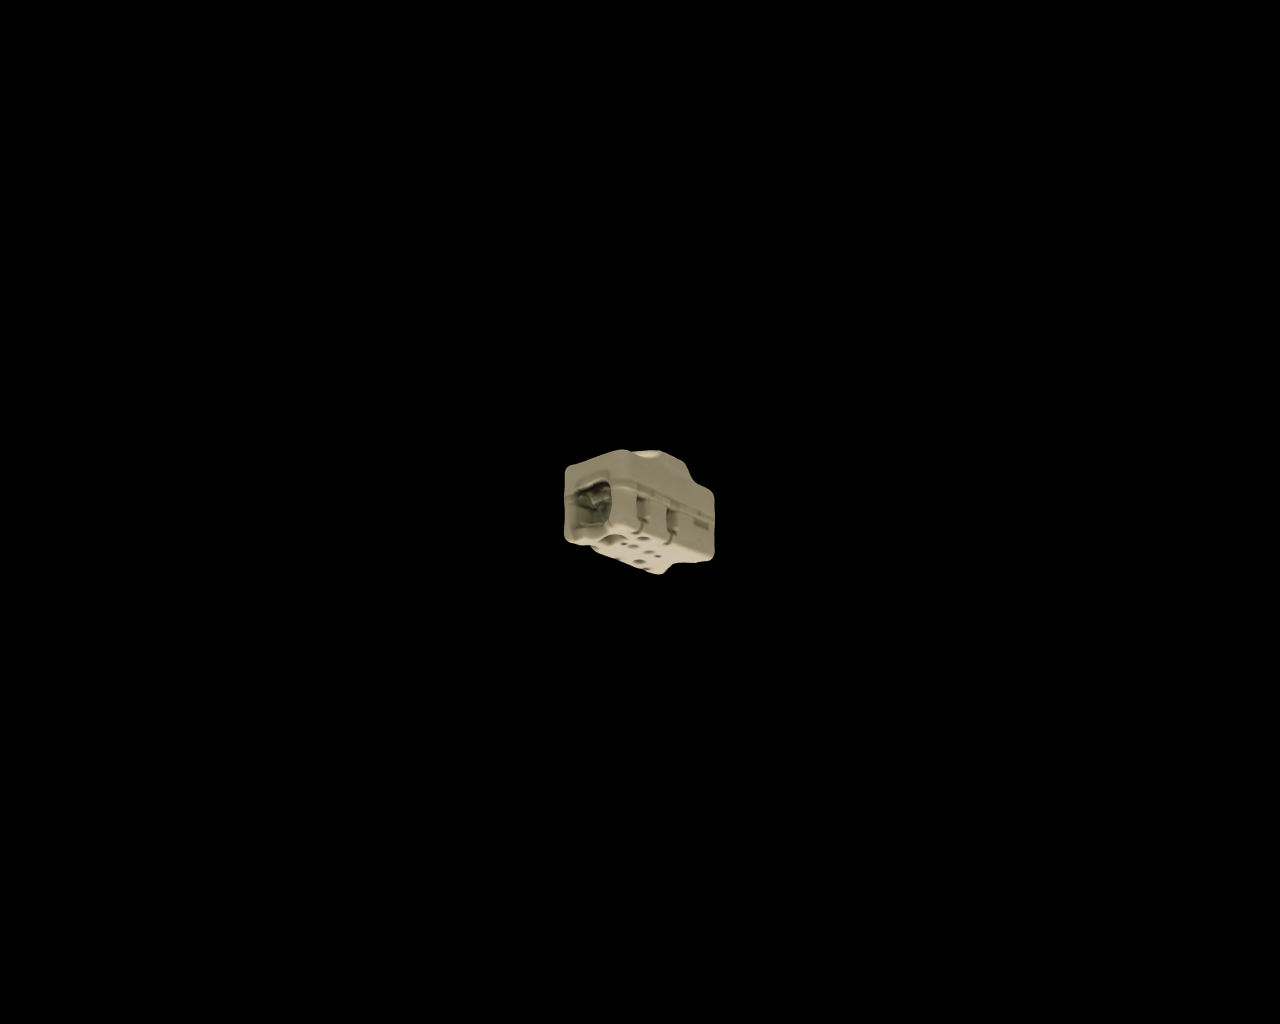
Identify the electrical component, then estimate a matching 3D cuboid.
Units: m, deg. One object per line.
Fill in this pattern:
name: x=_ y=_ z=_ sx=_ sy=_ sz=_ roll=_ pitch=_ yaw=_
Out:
electrical component: x=0.001 y=-0.003 z=0.650 sx=0.050 sy=0.056 sz=0.089 roll=-17 pitch=-27 yaw=37
